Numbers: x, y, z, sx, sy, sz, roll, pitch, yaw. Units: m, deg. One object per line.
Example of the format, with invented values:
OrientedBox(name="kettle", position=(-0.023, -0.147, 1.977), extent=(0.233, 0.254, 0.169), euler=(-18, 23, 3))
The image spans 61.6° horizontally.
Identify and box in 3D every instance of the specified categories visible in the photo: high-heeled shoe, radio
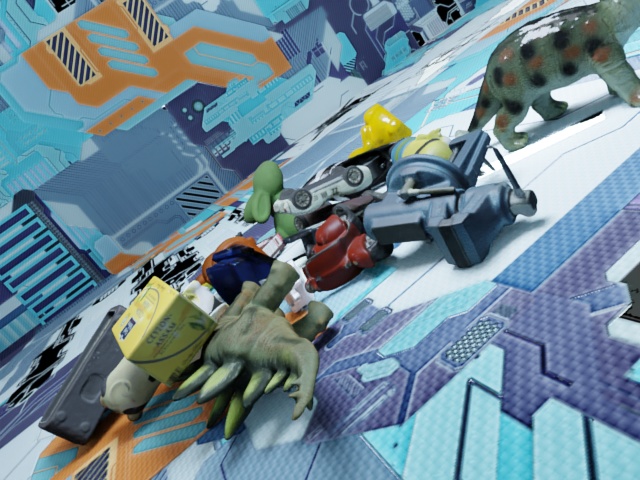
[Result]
OrientedBox(name="high-heeled shoe", position=(0.082, -0.140, 1.087), extent=(0.249, 0.086, 0.145), euler=(-20, -4, -7))
OrientedBox(name="radio", position=(-0.379, 0.226, 0.915), extent=(0.131, 0.073, 0.229), euler=(-23, 39, 57))

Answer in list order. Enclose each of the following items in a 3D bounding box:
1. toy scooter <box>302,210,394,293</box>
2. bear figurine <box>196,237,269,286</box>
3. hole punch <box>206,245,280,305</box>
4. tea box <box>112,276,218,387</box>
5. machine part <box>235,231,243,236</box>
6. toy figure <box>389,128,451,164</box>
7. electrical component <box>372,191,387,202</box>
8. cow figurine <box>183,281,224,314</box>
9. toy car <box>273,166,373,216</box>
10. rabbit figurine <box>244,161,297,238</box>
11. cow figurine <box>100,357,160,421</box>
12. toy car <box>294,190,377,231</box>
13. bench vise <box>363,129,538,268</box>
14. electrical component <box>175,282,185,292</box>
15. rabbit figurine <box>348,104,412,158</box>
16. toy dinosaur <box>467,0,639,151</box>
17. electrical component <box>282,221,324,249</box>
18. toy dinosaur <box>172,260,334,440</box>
OrientedBox(name="toy scooter", position=(0.023, 0.022, 0.806), extent=(0.135, 0.075, 0.184), euler=(-37, 20, -5))
OrientedBox(name="bear figurine", position=(-0.169, 0.067, 1.051), extent=(0.120, 0.132, 0.196), euler=(-43, 0, -26))
OrientedBox(name="hole punch", position=(-0.124, 0.069, 0.886), extent=(0.142, 0.115, 0.092), euler=(-12, 55, 55))
OrientedBox(name="tea box", position=(-0.205, 0.111, 0.694), extent=(0.098, 0.068, 0.170), euler=(-54, 24, -15))
OrientedBox(name="machine part", position=(-0.198, 0.053, 1.201), extent=(0.039, 0.084, 0.139), euler=(9, 47, 26))
OrientedBox(name="toy figure", position=(0.177, -0.137, 0.937), extent=(0.089, 0.082, 0.180), euler=(-55, 25, -3))
OrientedBox(name="electrical component", position=(0.135, -0.077, 0.928), extent=(0.063, 0.021, 0.094), euler=(-34, 29, -21))
OrientedBox(name="cow figurine", position=(-0.234, 0.160, 0.932), extent=(0.167, 0.098, 0.068), euler=(-55, 2, -23))
OrientedBox(name="toy car", position=(0.005, -0.092, 1.014), extent=(0.202, 0.056, 0.074), euler=(-26, 16, -21))
OrientedBox(name="rabbit figurine", position=(-0.099, -0.088, 1.203), extent=(0.159, 0.170, 0.121), euler=(-41, 16, -21))
OrientedBox(name="cow figurine", position=(-0.254, 0.171, 0.817), extent=(0.195, 0.085, 0.127), euler=(-57, 1, -28))
OrientedBox(name="toy car", position=(0.031, -0.050, 1.034), extent=(0.089, 0.053, 0.202), euler=(-24, 9, -36))
OrientedBox(name="bench vise", position=(0.172, -0.073, 0.681), extent=(0.224, 0.128, 0.240), euler=(-20, 28, 47))
OrientedBox(name="electrical component", position=(-0.288, 0.136, 1.131), extent=(0.102, 0.045, 0.078), euler=(19, 57, 43))
OrientedBox(name="rabbit figurine", position=(0.131, -0.206, 1.235), extent=(0.173, 0.122, 0.162), euler=(-46, 21, 17))
OrientedBox(name="toy dinosaur", position=(0.323, -0.252, 0.755), extent=(0.405, 0.192, 0.131), euler=(-20, 20, 41))
OrientedBox(name="electrical component", position=(-0.002, -0.003, 0.921), extent=(0.119, 0.047, 0.075), euler=(-26, 9, -31))
OrientedBox(name="toy dinosaur", position=(-0.076, 0.131, 0.636), extent=(0.198, 0.105, 0.471), euler=(-52, 9, -24))
